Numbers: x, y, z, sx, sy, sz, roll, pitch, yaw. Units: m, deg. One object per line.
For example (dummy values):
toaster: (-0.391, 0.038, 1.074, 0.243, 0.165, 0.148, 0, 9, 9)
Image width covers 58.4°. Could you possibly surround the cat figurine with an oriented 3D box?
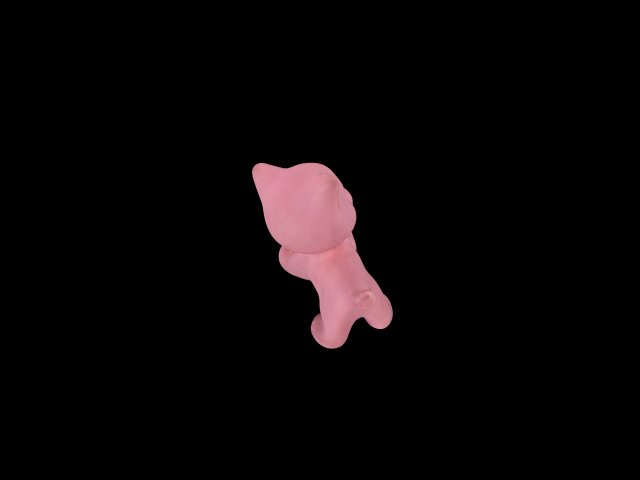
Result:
cat figurine: (0.004, 0.001, 0.400, 0.067, 0.118, 0.127, -26, 69, -10)
